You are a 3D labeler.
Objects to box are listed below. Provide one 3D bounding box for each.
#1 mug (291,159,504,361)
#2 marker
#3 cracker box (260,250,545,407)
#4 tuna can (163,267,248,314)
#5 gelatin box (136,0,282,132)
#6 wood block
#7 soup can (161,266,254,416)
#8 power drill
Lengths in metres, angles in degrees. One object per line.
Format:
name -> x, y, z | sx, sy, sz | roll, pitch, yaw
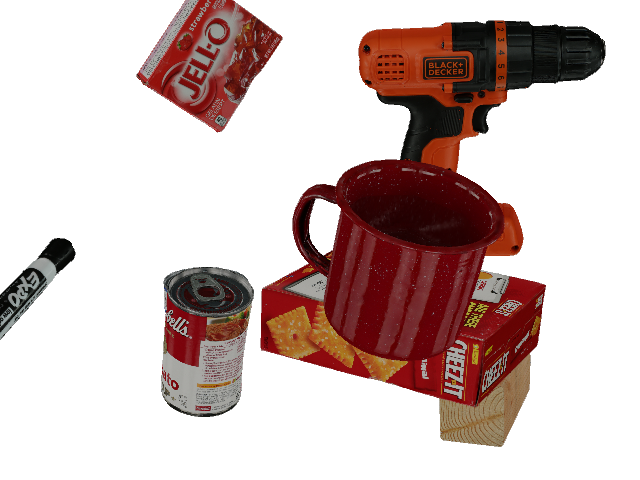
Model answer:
mug -> 0.036, 0.008, 0.598 | 0.117, 0.081, 0.093 | 21, 34, 15
marker -> -0.186, 0.034, 0.660 | 0.020, 0.020, 0.121 | 0, 31, 20
cracker box -> 0.076, 0.072, 0.979 | 0.214, 0.072, 0.163 | 12, 21, 27
tuna can -> -0.116, 0.057, 1.080 | 0.086, 0.034, 0.086 | 2, 18, -1
gelatin box -> -0.083, -0.138, 0.803 | 0.073, 0.089, 0.030 | 31, 6, -32
wood block -> 0.242, 0.212, 1.545 | 0.091, 0.090, 0.205 | 3, 15, 20
soup can -> -0.092, 0.081, 0.856 | 0.068, 0.102, 0.068 | 6, 30, -4
power drill -> 0.125, -0.080, 0.838 | 0.184, 0.188, 0.057 | 1, 27, 8
